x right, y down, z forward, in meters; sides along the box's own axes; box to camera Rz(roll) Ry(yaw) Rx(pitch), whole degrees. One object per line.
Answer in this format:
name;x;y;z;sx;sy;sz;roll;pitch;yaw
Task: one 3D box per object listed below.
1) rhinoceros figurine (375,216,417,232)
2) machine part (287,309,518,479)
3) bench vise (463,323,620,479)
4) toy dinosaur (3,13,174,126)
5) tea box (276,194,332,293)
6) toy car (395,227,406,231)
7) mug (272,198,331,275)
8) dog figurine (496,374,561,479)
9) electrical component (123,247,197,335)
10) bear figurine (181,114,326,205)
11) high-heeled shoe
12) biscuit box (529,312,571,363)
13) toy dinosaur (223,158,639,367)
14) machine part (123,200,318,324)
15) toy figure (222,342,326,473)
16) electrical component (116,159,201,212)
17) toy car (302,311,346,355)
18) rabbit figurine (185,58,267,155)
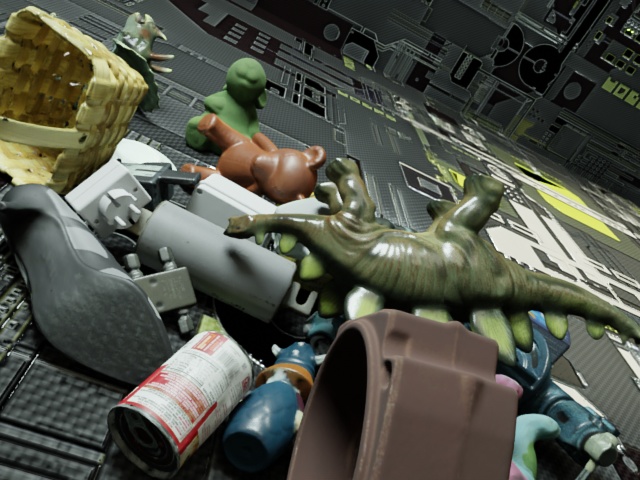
rhinoceros figurine;0.089;-0.019;0.893;0.190;0.073;0.112;23;29;-14
machine part;0.038;0.154;0.369;0.087;0.201;0.201;17;-16;-9
bench vise;0.236;0.168;0.643;0.240;0.129;0.224;40;15;-19
toy dinosaur;-0.351;-0.229;0.788;0.192;0.131;0.405;25;33;-9
tea box;-0.007;0.000;0.772;0.098;0.068;0.170;18;29;-22
toy car;0.099;0.017;0.733;0.073;0.056;0.202;5;11;-13
mug;-0.001;-0.002;0.643;0.107;0.080;0.110;1;52;-13
dog figurine;0.108;0.224;0.447;0.108;0.192;0.219;50;52;-28
electrical component;-0.162;0.055;0.543;0.063;0.021;0.094;-15;82;-31
bear figurine;-0.094;-0.100;0.758;0.132;0.120;0.196;22;-1;-37
high-heeled shoe;-0.222;0.045;0.520;0.248;0.086;0.145;52;-11;-3
biscuit box;0.303;0.123;0.873;0.203;0.062;0.059;35;26;9
toy dinosaur;0.129;0.036;0.559;0.472;0.105;0.198;8;71;1
machine part;-0.117;0.026;0.610;0.243;0.079;0.079;27;27;-7
toy figure;-0.040;0.146;0.500;0.064;0.057;0.154;34;24;4
electrical component;-0.208;-0.066;0.666;0.119;0.047;0.075;5;28;0
toy car;0.068;0.111;0.619;0.162;0.102;0.109;38;29;20
rabbit figurine;-0.136;-0.233;0.933;0.121;0.170;0.159;27;27;-7
